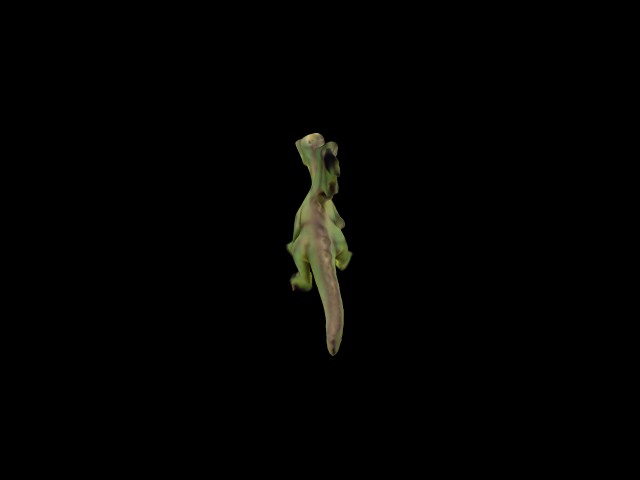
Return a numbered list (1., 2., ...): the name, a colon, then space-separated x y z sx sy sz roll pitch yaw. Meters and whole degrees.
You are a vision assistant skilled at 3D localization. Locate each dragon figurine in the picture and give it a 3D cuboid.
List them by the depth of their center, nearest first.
1. dragon figurine: 0.003 -0.043 0.850 0.122 0.237 0.420 -6 38 -7
